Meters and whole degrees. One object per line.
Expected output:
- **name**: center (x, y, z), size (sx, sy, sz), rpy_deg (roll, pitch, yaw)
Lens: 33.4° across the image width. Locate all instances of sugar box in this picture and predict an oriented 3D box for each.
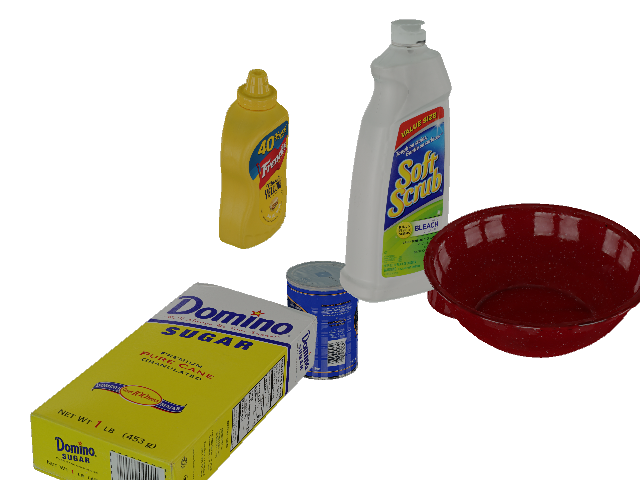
- **sugar box**: center (-0.080, 0.086, 0.635), size (0.093, 0.048, 0.176), rpy_deg (15, 31, 20)

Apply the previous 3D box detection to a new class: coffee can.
- **coffee can**: center (0.003, 0.111, 1.507), size (0.103, 0.140, 0.103), rpy_deg (0, 19, 0)

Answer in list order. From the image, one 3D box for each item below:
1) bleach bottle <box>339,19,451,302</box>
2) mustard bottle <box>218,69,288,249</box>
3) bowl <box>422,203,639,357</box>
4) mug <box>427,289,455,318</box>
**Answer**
- **bleach bottle**: center (0.070, -0.074, 0.979), size (0.102, 0.251, 0.068), rpy_deg (-11, 24, -26)
- **mustard bottle**: center (-0.069, -0.092, 1.130), size (0.058, 0.192, 0.096), rpy_deg (21, 39, 23)
- **bowl**: center (0.155, 0.035, 0.771), size (0.162, 0.055, 0.162), rpy_deg (-3, 32, 2)
- **mug**: center (0.176, 0.038, 1.198), size (0.117, 0.081, 0.093), rpy_deg (6, 25, 1)
